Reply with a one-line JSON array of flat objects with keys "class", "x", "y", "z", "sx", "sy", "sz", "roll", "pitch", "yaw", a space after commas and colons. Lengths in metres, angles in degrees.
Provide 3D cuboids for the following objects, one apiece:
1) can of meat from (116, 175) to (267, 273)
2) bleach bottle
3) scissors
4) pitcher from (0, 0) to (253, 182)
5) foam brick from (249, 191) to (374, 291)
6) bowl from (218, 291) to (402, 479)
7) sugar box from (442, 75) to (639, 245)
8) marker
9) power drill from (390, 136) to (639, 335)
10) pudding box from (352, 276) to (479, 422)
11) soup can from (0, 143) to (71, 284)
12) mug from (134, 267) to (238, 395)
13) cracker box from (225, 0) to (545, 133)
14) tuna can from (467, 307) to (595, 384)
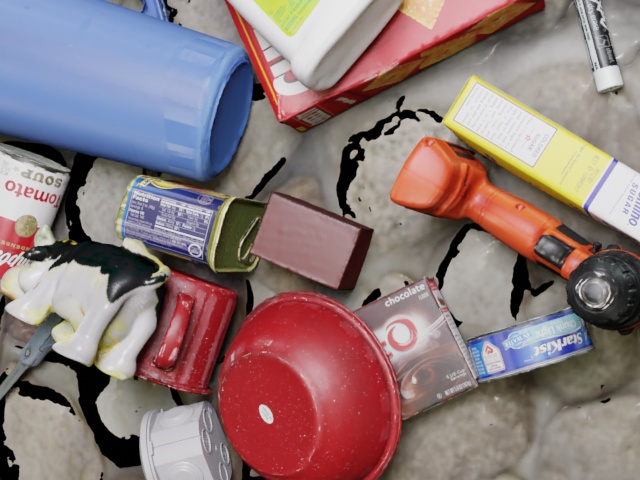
[{"class": "can of meat", "x": -0.096, "y": -0.013, "z": 0.816, "sx": 0.084, "sy": 0.102, "sz": 0.057, "roll": 16, "pitch": 93, "yaw": 16}, {"class": "bleach bottle", "x": -0.060, "y": -0.224, "z": 0.760, "sx": 0.251, "sy": 0.068, "sz": 0.103, "roll": 44, "pitch": 101, "yaw": 14}, {"class": "scissors", "x": -0.223, "y": 0.096, "z": 0.869, "sx": 0.096, "sy": 0.016, "sz": 0.202, "roll": 36, "pitch": 98, "yaw": 46}, {"class": "pitcher", "x": -0.177, "y": -0.137, "z": 0.832, "sx": 0.243, "sy": 0.144, "sz": 0.149, "roll": 17, "pitch": 114, "yaw": 10}, {"class": "foam brick", "x": -0.005, "y": 0.001, "z": 0.817, "sx": 0.078, "sy": 0.053, "sz": 0.051, "roll": 23, "pitch": 94, "yaw": 13}, {"class": "bowl", "x": -0.022, "y": 0.121, "z": 0.788, "sx": 0.162, "sy": 0.055, "sz": 0.162, "roll": 7, "pitch": 102, "yaw": 35}, {"class": "sugar box", "x": 0.175, "y": -0.049, "z": 0.752, "sx": 0.176, "sy": 0.093, "sz": 0.048, "roll": 35, "pitch": 98, "yaw": 13}, {"class": "marker", "x": 0.199, "y": -0.169, "z": 0.787, "sx": 0.020, "sy": 0.020, "sz": 0.121, "roll": -15, "pitch": 85, "yaw": 13}, {"class": "power drill", "x": 0.142, "y": -0.001, "z": 0.723, "sx": 0.188, "sy": 0.184, "sz": 0.057, "roll": 35, "pitch": 100, "yaw": 21}, {"class": "pudding box", "x": 0.053, "y": 0.090, "z": 0.807, "sx": 0.113, "sy": 0.039, "sz": 0.090, "roll": -27, "pitch": 83, "yaw": 13}, {"class": "soup can", "x": -0.251, "y": -0.021, "z": 0.871, "sx": 0.068, "sy": 0.068, "sz": 0.102, "roll": 23, "pitch": 94, "yaw": 13}, {"class": "mug", "x": -0.112, "y": 0.066, "z": 0.813, "sx": 0.093, "sy": 0.117, "sz": 0.081, "roll": 20, "pitch": 88, "yaw": -6}, {"class": "cracker box", "x": 0.037, "y": -0.202, "z": 0.801, "sx": 0.214, "sy": 0.072, "sz": 0.164, "roll": -25, "pitch": 82, "yaw": 13}, {"class": "tuna can", "x": 0.149, "y": 0.074, "z": 0.759, "sx": 0.086, "sy": 0.086, "sz": 0.034, "roll": -19, "pitch": 82, "yaw": 13}]
